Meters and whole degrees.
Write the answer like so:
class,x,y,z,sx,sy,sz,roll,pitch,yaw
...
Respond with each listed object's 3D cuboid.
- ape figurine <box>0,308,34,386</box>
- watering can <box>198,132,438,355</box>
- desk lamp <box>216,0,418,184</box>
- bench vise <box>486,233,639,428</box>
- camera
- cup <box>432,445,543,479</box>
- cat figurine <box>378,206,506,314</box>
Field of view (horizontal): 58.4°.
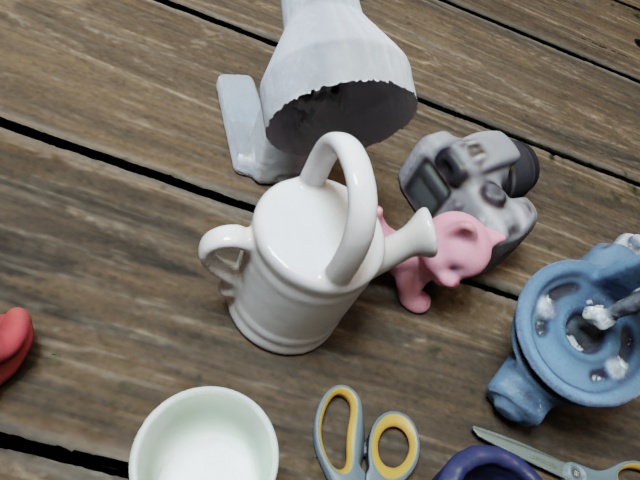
class,x,y,z,sx,sy,sz,roll,pitch,yaw
ape figurine,-0.227,0.058,0.359,0.078,0.092,0.076,17,53,-10
watering can,0.003,0.000,0.426,0.173,0.194,0.100,-21,67,-31
desk lamp,-0.017,-0.140,0.501,0.118,0.213,0.203,-4,59,-24
bench vise,0.235,0.039,0.475,0.121,0.219,0.207,28,52,-1
camera,0.178,-0.057,0.593,0.137,0.100,0.143,-18,65,-30
cup,0.103,0.209,0.385,0.092,0.095,0.117,6,55,-18
cat figurine,0.093,0.005,0.506,0.128,0.117,0.067,21,52,-7
